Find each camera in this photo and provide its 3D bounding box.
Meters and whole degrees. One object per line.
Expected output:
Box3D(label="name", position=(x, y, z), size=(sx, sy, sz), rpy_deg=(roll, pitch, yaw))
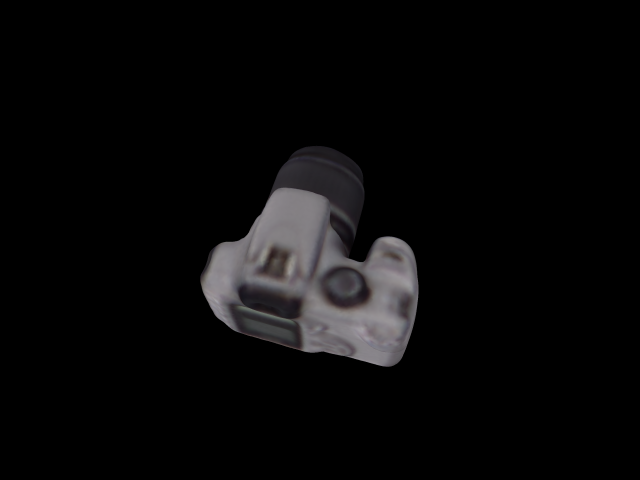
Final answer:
Box3D(label="camera", position=(0.004, 0.001, 0.400), size=(0.143, 0.101, 0.137), rpy_deg=(13, 62, 7))
